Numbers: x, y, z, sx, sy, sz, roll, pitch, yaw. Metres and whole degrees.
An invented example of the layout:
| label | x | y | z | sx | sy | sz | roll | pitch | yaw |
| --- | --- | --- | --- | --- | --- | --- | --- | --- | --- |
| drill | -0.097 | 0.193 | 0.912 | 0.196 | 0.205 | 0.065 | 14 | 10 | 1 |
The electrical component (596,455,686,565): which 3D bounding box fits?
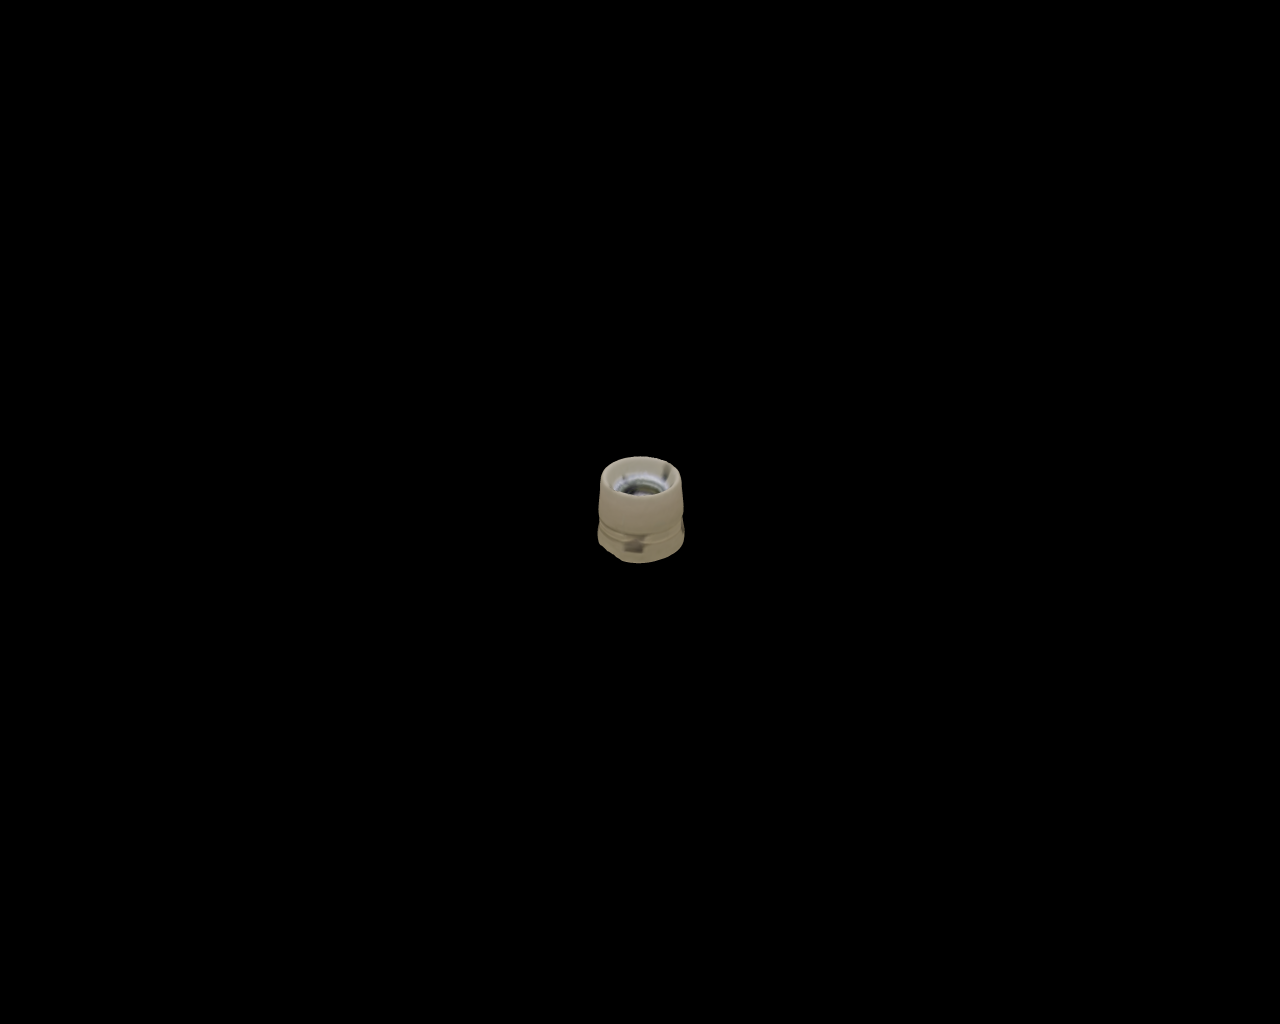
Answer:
| label | x | y | z | sx | sy | sz | roll | pitch | yaw |
| --- | --- | --- | --- | --- | --- | --- | --- | --- | --- |
| electrical component | 0.001 | -0.003 | 0.650 | 0.055 | 0.047 | 0.055 | 0 | 34 | 0 |
